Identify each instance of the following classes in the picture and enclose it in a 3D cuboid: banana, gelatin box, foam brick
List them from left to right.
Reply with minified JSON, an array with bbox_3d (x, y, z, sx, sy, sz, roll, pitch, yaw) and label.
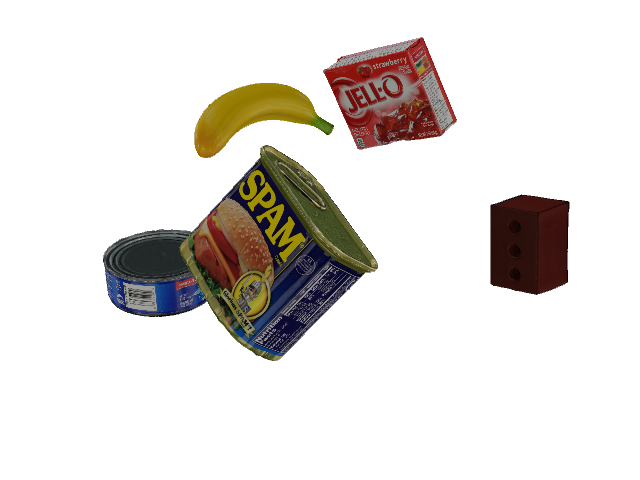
[{"bbox_3d":[-0.064,-0.123,1.045,0.070,0.037,0.197,42,36,23],"label":"banana"},{"bbox_3d":[0.054,-0.114,0.840,0.089,0.073,0.030,-5,28,43],"label":"gelatin box"},{"bbox_3d":[0.187,0.003,0.957,0.053,0.078,0.051,12,22,42],"label":"foam brick"}]

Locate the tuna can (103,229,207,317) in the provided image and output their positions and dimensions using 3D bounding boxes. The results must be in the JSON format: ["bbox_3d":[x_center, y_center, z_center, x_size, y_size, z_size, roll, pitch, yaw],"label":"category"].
[{"bbox_3d":[-0.122,0.024,0.821,0.086,0.034,0.086,-1,26,0],"label":"tuna can"}]

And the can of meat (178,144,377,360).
[{"bbox_3d":[-0.028,0.008,0.635,0.057,0.084,0.102,27,22,-48],"label":"can of meat"}]
